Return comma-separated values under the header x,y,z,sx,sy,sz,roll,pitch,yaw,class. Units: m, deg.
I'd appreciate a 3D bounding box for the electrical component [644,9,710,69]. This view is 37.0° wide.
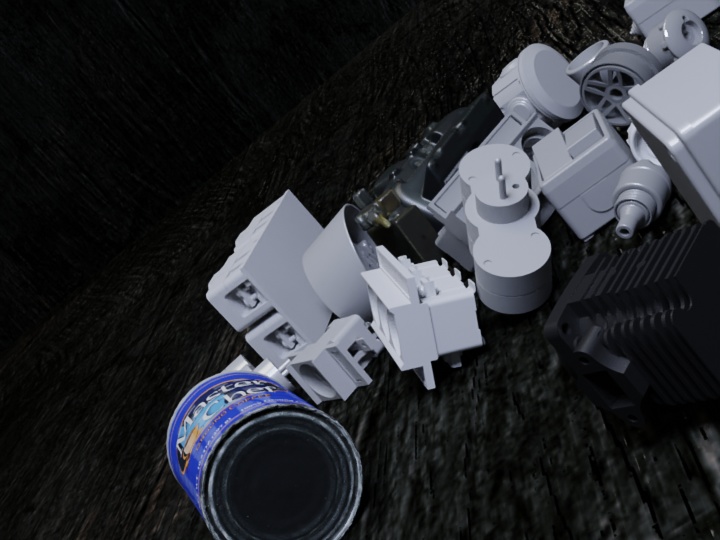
x,y,z,sx,sy,sz,roll,pitch,yaw,class
0.260,-0.188,0.909,0.048,0.048,0.062,-48,9,-25,electrical component

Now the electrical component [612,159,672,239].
x,y,z,sx,sy,sz,roll,pitch,yaw,class
0.182,-0.043,0.705,0.035,0.035,0.061,-26,23,46,electrical component

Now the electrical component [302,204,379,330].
x,y,z,sx,sy,sz,roll,pitch,yaw,class
0.000,0.000,0.922,0.064,0.099,0.099,-42,13,22,electrical component

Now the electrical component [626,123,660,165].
x,y,z,sx,sy,sz,roll,pitch,yaw,class
0.217,-0.098,0.756,0.066,0.048,0.055,-30,11,37,electrical component

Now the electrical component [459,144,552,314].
x,y,z,sx,sy,sz,roll,pitch,yaw,class
0.099,-0.043,0.748,0.052,0.073,0.138,-8,45,4,electrical component

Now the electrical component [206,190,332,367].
x,y,z,sx,sy,sz,roll,pitch,yaw,class
-0.080,0.010,1.083,0.060,0.105,0.186,-35,16,24,electrical component

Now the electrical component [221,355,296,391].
x,y,z,sx,sy,sz,roll,pitch,yaw,class
-0.081,0.101,0.926,0.074,0.052,0.138,-43,14,-5,electrical component

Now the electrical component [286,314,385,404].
x,y,z,sx,sy,sz,roll,pitch,yaw,class
-0.018,0.071,0.873,0.064,0.042,0.081,-46,16,-31,electrical component

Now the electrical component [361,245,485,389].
x,y,z,sx,sy,sz,roll,pitch,yaw,class
0.044,0.028,0.778,0.063,0.078,0.121,-13,13,-6,electrical component

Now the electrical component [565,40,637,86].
x,y,z,sx,sy,sz,roll,pitch,yaw,class
0.213,-0.165,0.938,0.045,0.055,0.045,-38,15,12,electrical component

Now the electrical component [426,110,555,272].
x,y,z,sx,sy,sz,roll,pitch,yaw,class
0.115,-0.060,0.863,0.121,0.079,0.063,-49,-6,-27,electrical component

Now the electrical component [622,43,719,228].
x,y,z,sx,sy,sz,roll,pitch,yaw,class
0.194,-0.052,0.549,0.056,0.108,0.108,-36,15,12,electrical component

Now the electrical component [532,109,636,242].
x,y,z,sx,sy,sz,roll,pitch,yaw,class
0.166,-0.076,0.787,0.062,0.061,0.096,-37,15,18,electrical component

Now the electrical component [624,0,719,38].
x,y,z,sx,sy,sz,roll,pitch,yaw,class
0.287,-0.255,1.000,0.096,0.061,0.061,-33,17,31,electrical component

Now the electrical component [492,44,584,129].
x,y,z,sx,sy,sz,roll,pitch,yaw,class
0.169,-0.168,1.017,0.051,0.080,0.080,-33,16,46,electrical component
